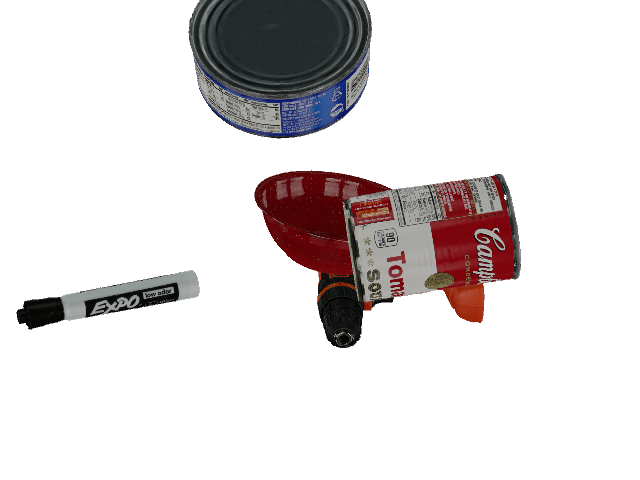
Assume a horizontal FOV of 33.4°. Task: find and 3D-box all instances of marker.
[{"bbox_3d":[-0.140,0.039,0.708,0.120,0.020,0.020,-10,4,-25],"label":"marker"}]

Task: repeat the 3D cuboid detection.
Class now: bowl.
[{"bbox_3d":[0.013,-0.012,1.030,0.162,0.055,0.162,8,25,-4],"label":"bowl"}]

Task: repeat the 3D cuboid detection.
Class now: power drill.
[{"bbox_3d":[0.089,0.062,1.223,0.187,0.057,0.184,-1,28,-2],"label":"power drill"}]

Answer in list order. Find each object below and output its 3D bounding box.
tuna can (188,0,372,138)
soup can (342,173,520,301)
[{"bbox_3d":[-0.018,-0.091,0.510,0.086,0.086,0.034,0,-33,1],"label":"tuna can"},{"bbox_3d":[0.069,-0.001,0.677,0.102,0.068,0.068,-9,0,1],"label":"soup can"}]
